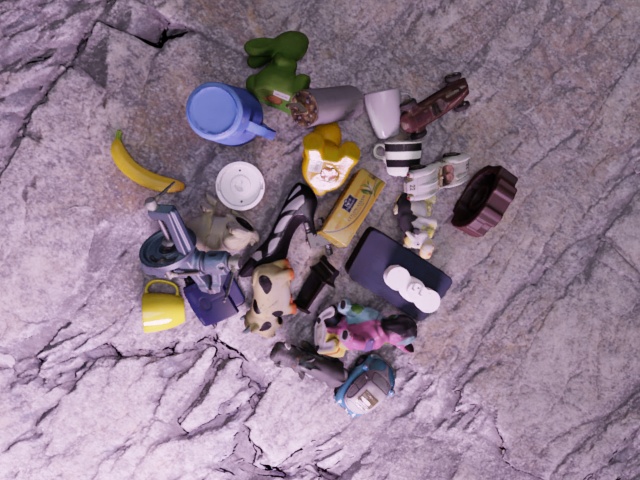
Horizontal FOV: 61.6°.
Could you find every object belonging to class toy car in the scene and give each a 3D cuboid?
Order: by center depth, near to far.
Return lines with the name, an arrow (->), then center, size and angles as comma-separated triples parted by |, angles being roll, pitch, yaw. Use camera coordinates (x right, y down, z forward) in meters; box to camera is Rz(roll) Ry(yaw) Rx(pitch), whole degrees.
toy car -> 0.265, -0.303, 1.209 | 0.202, 0.053, 0.089 | -32, 114, -16
toy car -> 0.267, -0.145, 1.215 | 0.202, 0.056, 0.073 | -23, 120, -32
toy car -> 0.108, 0.353, 1.271 | 0.161, 0.103, 0.109 | -43, 96, -1

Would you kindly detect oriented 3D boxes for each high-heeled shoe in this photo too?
high-heeled shoe -> -0.106, -0.023, 1.241 | 0.249, 0.086, 0.145 | -30, 64, 16

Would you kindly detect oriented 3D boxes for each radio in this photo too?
radio -> 0.180, 0.081, 1.263 | 0.229, 0.073, 0.131 | 32, 94, -5

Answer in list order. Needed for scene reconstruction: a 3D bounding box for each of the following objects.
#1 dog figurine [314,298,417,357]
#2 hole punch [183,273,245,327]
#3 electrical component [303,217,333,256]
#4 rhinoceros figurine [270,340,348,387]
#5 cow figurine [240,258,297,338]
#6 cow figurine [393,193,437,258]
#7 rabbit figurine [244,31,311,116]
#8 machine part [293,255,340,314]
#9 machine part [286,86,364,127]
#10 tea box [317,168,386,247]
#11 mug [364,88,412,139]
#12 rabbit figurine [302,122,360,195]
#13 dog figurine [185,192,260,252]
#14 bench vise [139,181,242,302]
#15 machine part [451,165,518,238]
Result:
dog figurine -> 0.118, 0.217, 1.257 | 0.219, 0.191, 0.108 | 15, 56, -29
hole punch -> -0.246, 0.132, 1.231 | 0.116, 0.092, 0.142 | -28, 101, 3
electrical component -> -0.003, -0.004, 1.264 | 0.063, 0.021, 0.094 | -17, 98, -2
rhinoceros figurine -> -0.028, 0.290, 1.250 | 0.190, 0.112, 0.073 | 27, 96, -14
cow figurine -> -0.120, 0.142, 1.222 | 0.127, 0.086, 0.194 | -6, 122, -12
cow figurine -> 0.215, -0.037, 1.218 | 0.098, 0.068, 0.167 | 7, 54, 0
rabbit figurine -> -0.088, -0.385, 1.190 | 0.159, 0.121, 0.170 | 17, 76, 0
machine part -> -0.011, 0.109, 1.256 | 0.039, 0.084, 0.139 | 22, 108, -48
machine part -> 0.018, -0.288, 1.151 | 0.079, 0.243, 0.079 | 14, 113, 36
tea box -> 0.068, -0.070, 1.213 | 0.068, 0.098, 0.169 | 34, 85, -7
mug -> 0.158, -0.289, 1.223 | 0.110, 0.081, 0.107 | -12, 107, -10
rabbit figurine -> 0.020, -0.191, 1.192 | 0.122, 0.173, 0.162 | 1, 140, -3
dog figurine -> -0.254, 0.013, 1.221 | 0.172, 0.121, 0.190 | 36, 107, -4
bench vise -> -0.277, 0.011, 1.082 | 0.224, 0.129, 0.240 | 8, 137, 22
machine part -> 0.370, -0.086, 1.211 | 0.056, 0.179, 0.179 | 31, 93, -9
